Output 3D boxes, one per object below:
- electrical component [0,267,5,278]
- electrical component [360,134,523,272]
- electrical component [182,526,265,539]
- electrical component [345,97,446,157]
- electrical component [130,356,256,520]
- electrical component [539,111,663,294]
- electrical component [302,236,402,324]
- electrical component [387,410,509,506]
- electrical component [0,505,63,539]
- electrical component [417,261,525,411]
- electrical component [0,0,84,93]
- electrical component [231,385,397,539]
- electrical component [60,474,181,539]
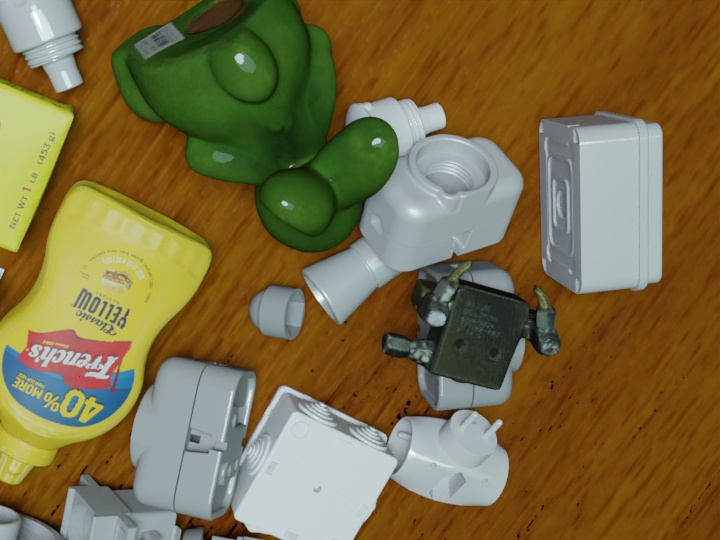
[{"bbox_3d":[-0.303,0.068,0.642,0.105,0.060,0.186,24,96,-18],"label":"electrical component"},{"bbox_3d":[0.053,-0.046,0.686,0.095,0.053,0.059,-17,145,-27],"label":"electrical component"},{"bbox_3d":[-0.095,0.201,0.726,0.055,0.066,0.048,11,61,-4],"label":"electrical component"},{"bbox_3d":[0.024,-0.091,0.695,0.062,0.048,0.048,-20,107,-16],"label":"electrical component"},{"bbox_3d":[-0.109,0.105,0.689,0.059,0.054,0.095,11,87,9],"label":"electrical component"},{"bbox_3d":[0.161,-0.046,0.721,0.057,0.078,0.113,-6,104,-9],"label":"electrical component"},{"bbox_3d":[0.000,0.000,0.712,0.065,0.044,0.044,-35,108,-9],"label":"electrical component"},{"bbox_3d":[0.069,0.123,0.744,0.077,0.043,0.079,20,132,-17],"label":"electrical component"},{"bbox_3d":[-0.236,0.178,0.662,0.108,0.108,0.060,14,93,-16],"label":"electrical component"},{"bbox_3d":[0.075,0.044,0.733,0.059,0.054,0.095,-4,104,-13],"label":"electrical component"},{"bbox_3d":[-0.184,-0.136,0.633,0.043,0.043,0.062,-23,109,-8],"label":"electrical component"},{"bbox_3d":[-0.033,0.140,0.731,0.100,0.048,0.099,28,95,-18],"label":"electrical component"},{"bbox_3d":[-0.164,0.206,0.705,0.063,0.079,0.121,6,102,-37],"label":"electrical component"}]
